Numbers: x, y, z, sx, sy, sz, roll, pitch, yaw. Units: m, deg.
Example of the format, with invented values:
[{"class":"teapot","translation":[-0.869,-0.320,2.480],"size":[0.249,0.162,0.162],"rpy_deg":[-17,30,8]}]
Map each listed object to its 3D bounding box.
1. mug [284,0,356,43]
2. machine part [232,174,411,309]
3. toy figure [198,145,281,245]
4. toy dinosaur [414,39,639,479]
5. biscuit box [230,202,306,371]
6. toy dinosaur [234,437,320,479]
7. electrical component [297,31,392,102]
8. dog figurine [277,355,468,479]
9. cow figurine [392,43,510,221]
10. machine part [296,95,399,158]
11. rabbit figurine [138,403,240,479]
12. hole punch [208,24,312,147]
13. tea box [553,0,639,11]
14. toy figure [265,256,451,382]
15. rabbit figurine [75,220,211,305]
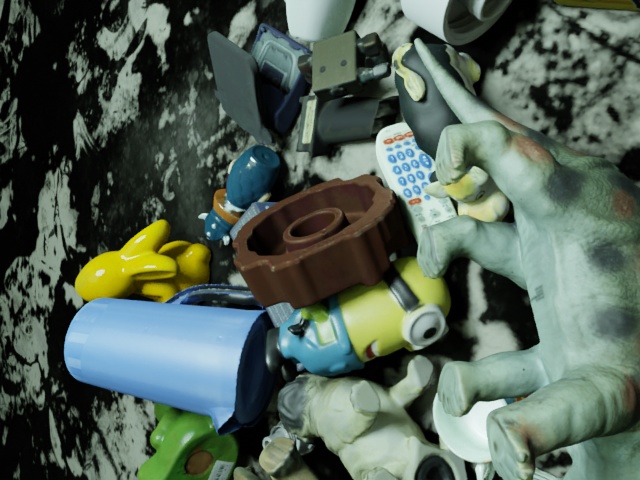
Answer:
[{"class":"mug","translation":[-0.008,-0.278,0.601],"size":[0.110,0.081,0.107],"rpy_deg":[26,115,35]},{"class":"machine part","translation":[-0.001,-0.002,0.530],"size":[0.180,0.179,0.056],"rpy_deg":[2,124,43]},{"class":"toy figure","translation":[-0.104,-0.054,0.701],"size":[0.154,0.058,0.064],"rpy_deg":[-50,52,36]},{"class":"toy dinosaur","translation":[0.176,0.031,0.365],"size":[0.131,0.192,0.404],"rpy_deg":[128,140,-74]},{"class":"biscuit box","translation":[-0.033,0.047,0.630],"size":[0.063,0.059,0.203],"rpy_deg":[-47,60,33]},{"class":"toy dinosaur","translation":[0.002,0.289,0.501],"size":[0.105,0.198,0.472],"rpy_deg":[-46,28,-20]},{"class":"electrical component","translation":[0.027,-0.187,0.575],"size":[0.102,0.045,0.078],"rpy_deg":[-15,70,24]},{"class":"dog figurine","translation":[0.040,0.210,0.548],"size":[0.190,0.121,0.172],"rpy_deg":[-34,62,52]},{"class":"cow figurine","translation":[0.116,-0.092,0.471],"size":[0.068,0.098,0.167],"rpy_deg":[-26,72,33]},{"class":"machine part","translation":[0.025,-0.132,0.597],"size":[0.139,0.039,0.084],"rpy_deg":[4,84,45]},{"class":"rabbit figurine","translation":[-0.187,0.243,0.737],"size":[0.170,0.121,0.159],"rpy_deg":[30,107,55]},{"class":"hole punch","translation":[-0.072,-0.197,0.667],"size":[0.142,0.092,0.115],"rpy_deg":[41,147,33]},{"class":"tea box","translation":[0.249,-0.213,0.368],"size":[0.170,0.068,0.098],"rpy_deg":[30,108,40]},{"class":"toy figure","translation":[0.036,0.076,0.511],"size":[0.180,0.082,0.089],"rpy_deg":[-18,81,11]},{"class":"rabbit figurine","translation":[-0.244,0.053,0.751],"size":[0.162,0.173,0.122],"rpy_deg":[-40,60,40]}]
